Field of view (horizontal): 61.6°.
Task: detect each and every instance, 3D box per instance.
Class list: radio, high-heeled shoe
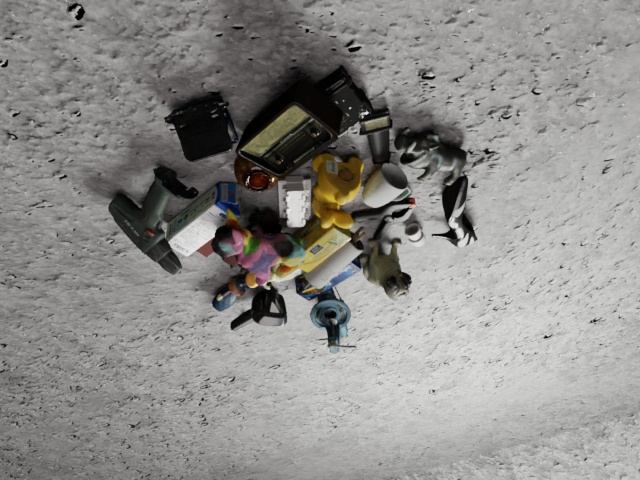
[{"bbox_3d":[-0.064,-0.223,1.130,0.131,0.073,0.230,31,145,-26],"label":"radio"},{"bbox_3d":[0.387,-0.069,1.409,0.145,0.086,0.248,1,141,-13],"label":"high-heeled shoe"}]

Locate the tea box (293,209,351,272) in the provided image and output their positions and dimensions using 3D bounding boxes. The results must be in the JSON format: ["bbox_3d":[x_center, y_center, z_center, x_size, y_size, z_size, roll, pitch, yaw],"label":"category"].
[{"bbox_3d":[-0.003,-0.004,1.407,0.068,0.098,0.169,31,126,-33],"label":"tea box"}]

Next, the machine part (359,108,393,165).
[{"bbox_3d":[0.133,-0.233,1.230,0.084,0.039,0.138,-19,134,1],"label":"machine part"}]

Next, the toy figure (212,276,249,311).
[{"bbox_3d":[-0.253,0.149,1.561,0.154,0.064,0.058,-41,90,24],"label":"toy figure"}]

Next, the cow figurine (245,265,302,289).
[{"bbox_3d":[-0.123,0.090,1.509,0.167,0.068,0.098,-22,158,16],"label":"cow figurine"}]

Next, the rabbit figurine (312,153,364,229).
[{"bbox_3d":[0.035,-0.102,1.291,0.122,0.162,0.173,-1,155,-24],"label":"rabbit figurine"}]

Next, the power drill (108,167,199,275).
[{"bbox_3d":[-0.373,-0.053,1.271,0.232,0.086,0.207,41,120,-2],"label":"power drill"}]

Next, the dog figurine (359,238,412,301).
[{"bbox_3d":[0.181,0.112,1.486,0.121,0.191,0.172,-4,138,-4],"label":"dog figurine"}]

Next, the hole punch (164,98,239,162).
[{"bbox_3d":[-0.242,-0.237,1.150,0.142,0.092,0.115,-13,105,9],"label":"hole punch"}]

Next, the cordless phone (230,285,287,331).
[{"bbox_3d":[-0.190,0.225,1.573,0.184,0.147,0.088,-32,114,7],"label":"cordless phone"}]

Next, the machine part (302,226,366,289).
[{"bbox_3d":[0.035,0.052,1.447,0.079,0.079,0.243,32,115,-34],"label":"machine part"}]

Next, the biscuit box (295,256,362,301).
[{"bbox_3d":[0.022,0.098,1.544,0.203,0.059,0.062,-33,131,24],"label":"biscuit box"}]

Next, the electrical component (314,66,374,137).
[{"bbox_3d":[0.030,-0.284,1.147,0.134,0.058,0.114,-33,129,23],"label":"electrical component"}]

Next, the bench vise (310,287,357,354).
[{"bbox_3d":[0.038,0.256,1.597,0.129,0.241,0.223,-5,121,2],"label":"bench vise"}]

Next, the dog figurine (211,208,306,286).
[{"bbox_3d":[-0.151,0.006,1.297,0.192,0.108,0.219,-23,140,5],"label":"dog figurine"}]

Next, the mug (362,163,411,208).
[{"bbox_3d":[0.161,-0.126,1.322,0.109,0.081,0.107,16,143,-31],"label":"mug"}]

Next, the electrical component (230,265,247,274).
[{"bbox_3d":[-0.206,0.059,1.498,0.063,0.021,0.094,29,125,-33],"label":"electrical component"}]

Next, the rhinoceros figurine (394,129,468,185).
[{"bbox_3d":[0.258,-0.197,1.258,0.190,0.073,0.112,12,135,-20],"label":"rhinoceros figurine"}]

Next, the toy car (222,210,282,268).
[{"bbox_3d":[-0.185,-0.005,1.409,0.089,0.053,0.202,35,117,-25],"label":"toy car"}]
